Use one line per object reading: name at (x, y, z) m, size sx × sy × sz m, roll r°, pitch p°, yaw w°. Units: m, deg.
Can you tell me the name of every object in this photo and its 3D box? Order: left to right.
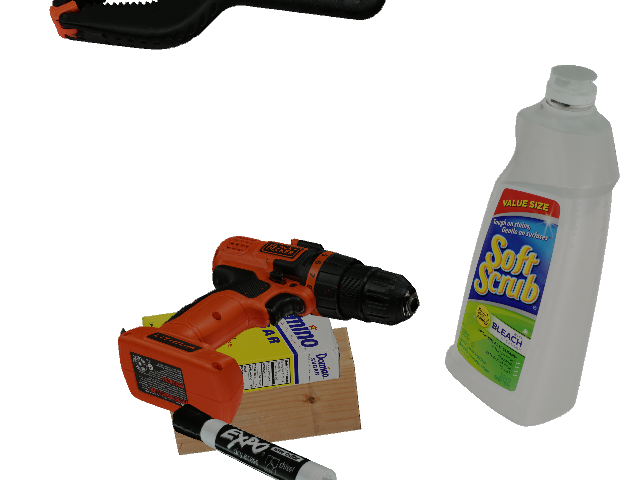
clamp at (-0.072, -0.176, 0.701) m, size 0.210 × 0.164 × 0.036 m, roll -31°, pitch -16°, yaw -10°
sugar box at (-0.076, 0.100, 1.011) m, size 0.176 × 0.048 × 0.093 m, roll -10°, pitch 35°, yaw -8°
marker at (-0.043, 0.122, 0.625) m, size 0.121 × 0.020 × 0.020 m, roll 16°, pitch 10°, yaw 38°
power drill at (-0.043, 0.063, 0.799) m, size 0.185 × 0.057 × 0.187 m, roll 10°, pitch 31°, yaw 33°
wood block at (-0.064, 0.170, 1.209) m, size 0.206 × 0.091 × 0.090 m, roll -7°, pitch 23°, yaw -1°
bleach bottle at (0.147, 0.001, 0.729) m, size 0.068 × 0.251 × 0.103 m, roll -16°, pitch 35°, yaw -29°
